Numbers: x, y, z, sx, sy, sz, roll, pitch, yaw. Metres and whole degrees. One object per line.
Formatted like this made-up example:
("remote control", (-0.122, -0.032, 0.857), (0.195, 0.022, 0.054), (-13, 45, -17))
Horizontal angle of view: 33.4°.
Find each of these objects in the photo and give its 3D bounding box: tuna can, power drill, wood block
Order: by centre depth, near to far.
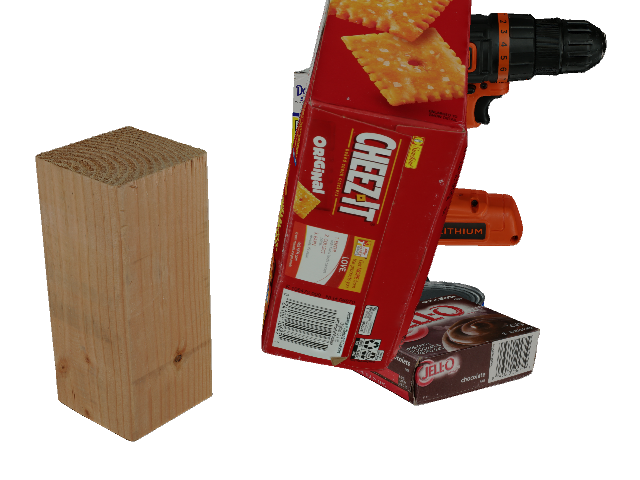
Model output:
("wood block", (-0.143, 0.031, 0.800), (0.090, 0.206, 0.090), (20, 31, 34))
("power drill", (0.128, -0.089, 0.850), (0.184, 0.188, 0.057), (1, 27, 7))
("tuna can", (0.106, 0.066, 0.974), (0.086, 0.034, 0.086), (-1, 15, 0))

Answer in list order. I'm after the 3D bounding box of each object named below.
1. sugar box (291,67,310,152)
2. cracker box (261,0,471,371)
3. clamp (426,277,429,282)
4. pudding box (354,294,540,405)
("sugar box", (0.002, -0.087, 1.088), (0.048, 0.176, 0.093), (4, 14, 17))
("cracker box", (0.028, -0.067, 0.533), (0.072, 0.213, 0.164), (12, -44, -1))
("clamp", (0.100, 0.077, 1.184), (0.120, 0.171, 0.039), (5, -43, -5))
("pudding box", (0.080, 0.073, 0.738), (0.113, 0.039, 0.090), (-6, 18, -35))
